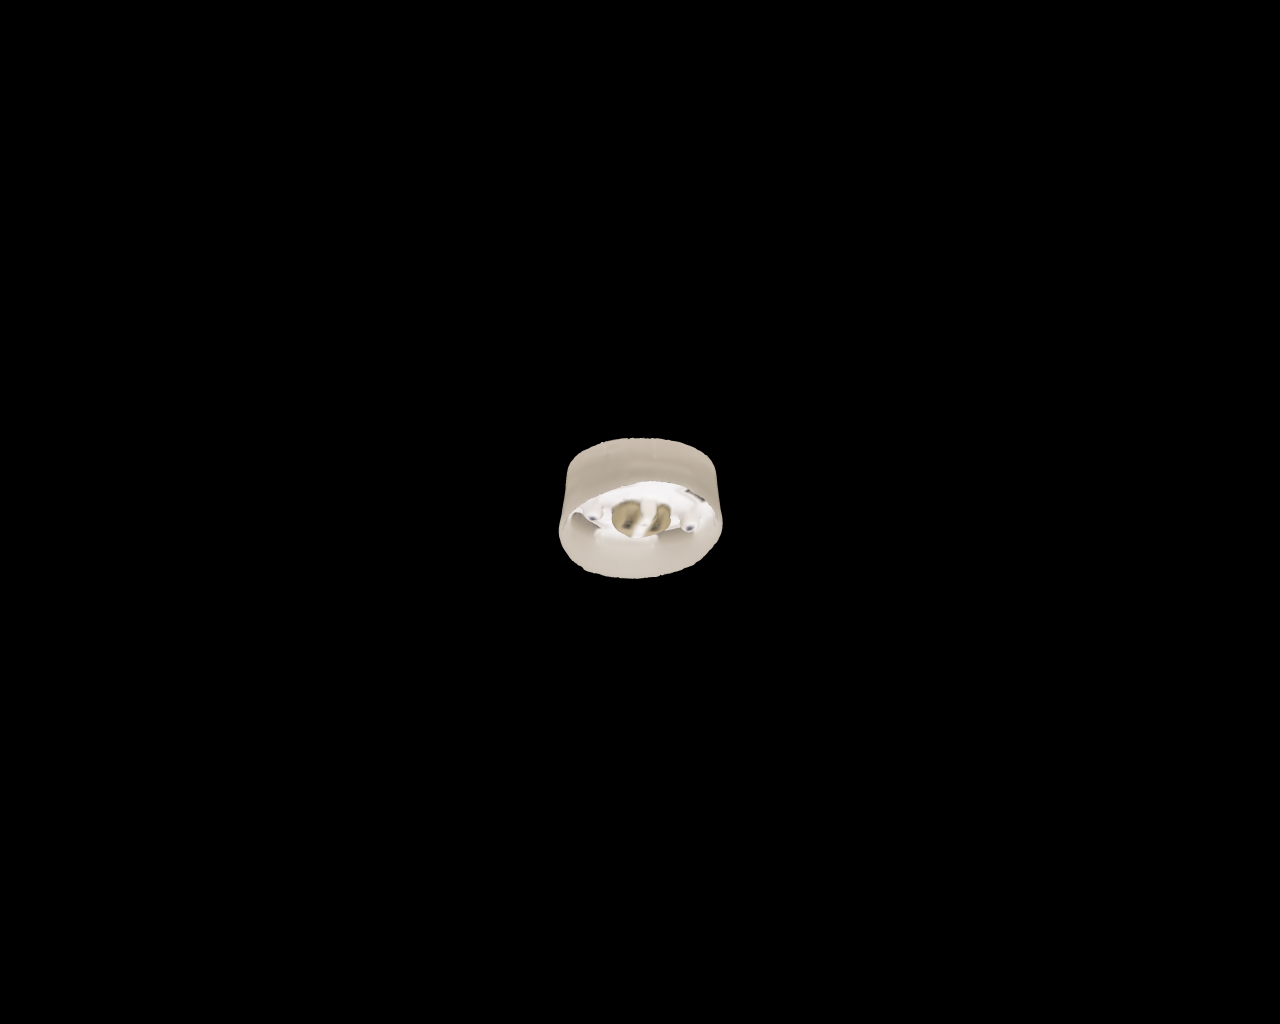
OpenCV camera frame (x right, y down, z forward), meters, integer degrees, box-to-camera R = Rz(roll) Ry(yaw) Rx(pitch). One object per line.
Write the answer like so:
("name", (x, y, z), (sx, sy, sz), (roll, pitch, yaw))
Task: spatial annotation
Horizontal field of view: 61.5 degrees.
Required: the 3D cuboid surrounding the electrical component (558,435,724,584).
("electrical component", (0.001, -0.003, 0.650), (0.099, 0.064, 0.099), (0, -23, 0))
